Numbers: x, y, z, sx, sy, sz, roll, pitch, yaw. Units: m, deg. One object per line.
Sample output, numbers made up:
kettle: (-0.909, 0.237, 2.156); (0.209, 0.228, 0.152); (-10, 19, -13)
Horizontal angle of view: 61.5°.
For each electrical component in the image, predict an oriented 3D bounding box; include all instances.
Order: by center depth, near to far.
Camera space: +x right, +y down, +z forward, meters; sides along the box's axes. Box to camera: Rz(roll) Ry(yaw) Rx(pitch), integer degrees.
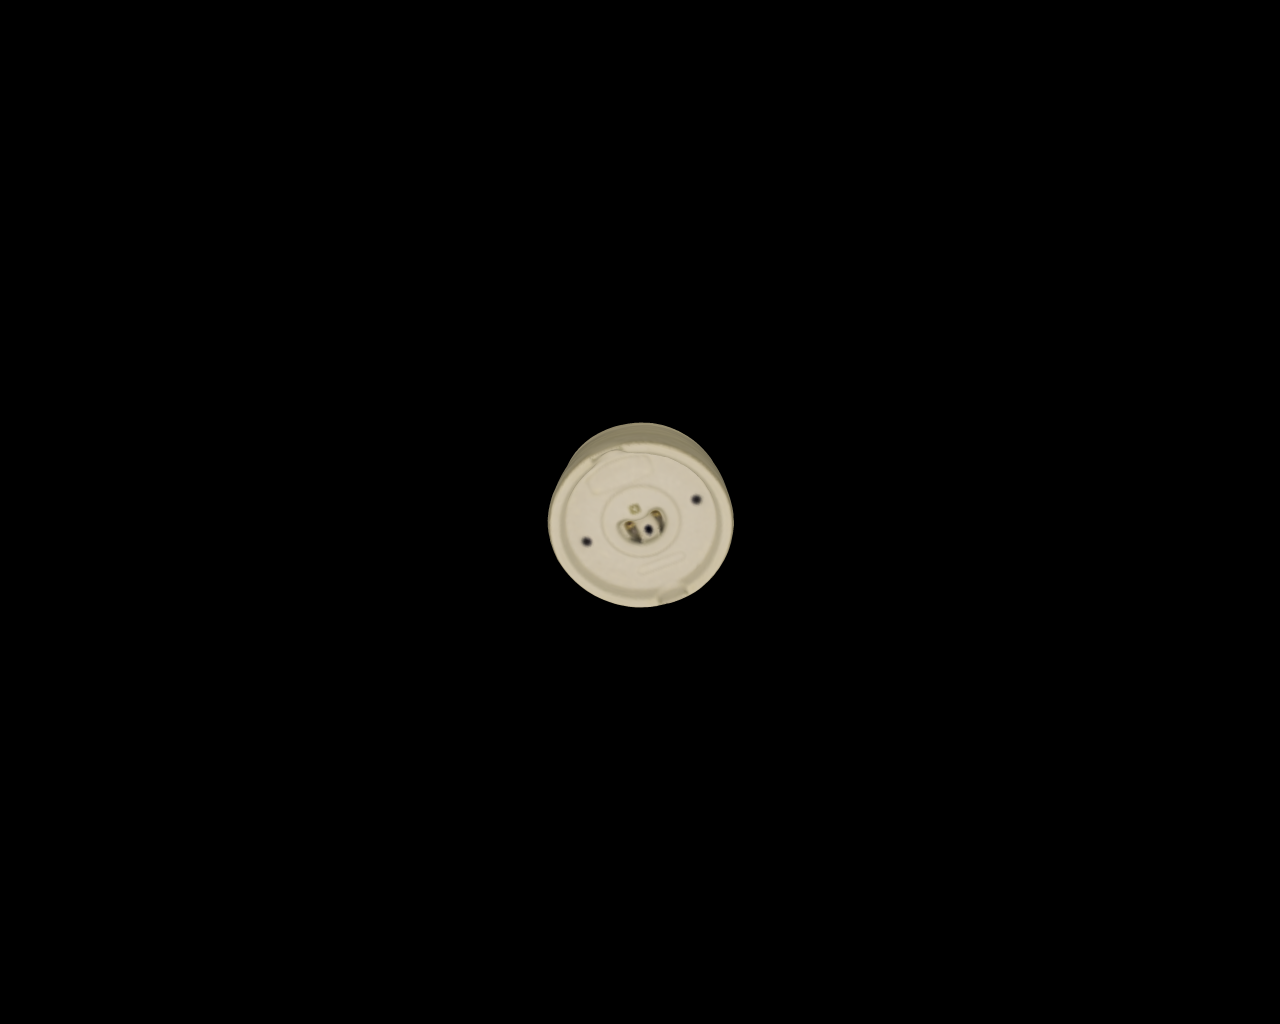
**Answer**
electrical component: (0.001, -0.003, 0.650); (0.108, 0.108, 0.060); (0, 24, 0)
